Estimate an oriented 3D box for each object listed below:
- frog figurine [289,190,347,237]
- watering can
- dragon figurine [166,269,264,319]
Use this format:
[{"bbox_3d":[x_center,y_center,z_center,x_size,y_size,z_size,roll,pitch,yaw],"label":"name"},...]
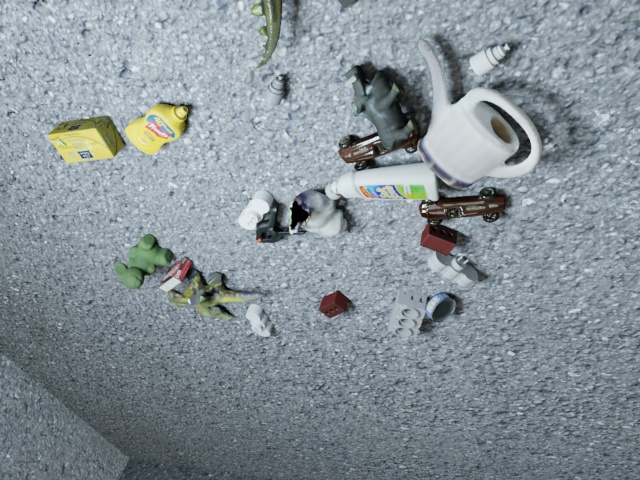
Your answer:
[{"bbox_3d":[0.004,-0.068,1.356,0.160,0.125,0.134,0,138,-34],"label":"frog figurine"},{"bbox_3d":[0.286,-0.238,1.065,0.347,0.106,0.220,39,137,-6],"label":"watering can"},{"bbox_3d":[-0.364,0.210,1.774,0.411,0.124,0.238,9,154,14],"label":"dragon figurine"}]
